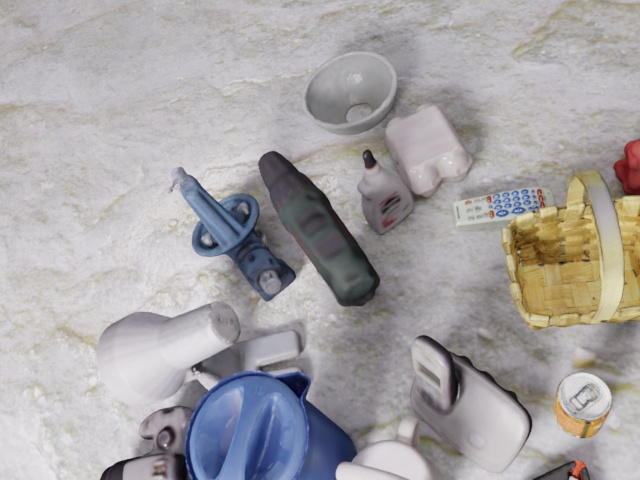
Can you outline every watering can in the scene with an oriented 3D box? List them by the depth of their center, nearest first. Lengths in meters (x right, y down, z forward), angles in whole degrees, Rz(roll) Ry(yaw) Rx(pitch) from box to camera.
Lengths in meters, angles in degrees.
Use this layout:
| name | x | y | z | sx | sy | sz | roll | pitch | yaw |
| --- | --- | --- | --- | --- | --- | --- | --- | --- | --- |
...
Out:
| name | x | y | z | sx | sy | sz | roll | pitch | yaw |
| --- | --- | --- | --- | --- | --- | --- | --- | --- | --- |
| watering can | 0.077 | 0.280 | 0.622 | 0.100 | 0.194 | 0.173 | -12 | 60 | 15 |

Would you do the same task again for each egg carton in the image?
| name | x | y | z | sx | sy | sz | roll | pitch | yaw |
| --- | --- | --- | --- | --- | --- | --- | --- | --- | --- |
| egg carton | 0.164 | -0.141 | 0.891 | 0.107 | 0.070 | 0.150 | -25 | 57 | 6 |

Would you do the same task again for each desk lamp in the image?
| name | x | y | z | sx | sy | sz | roll | pitch | yaw |
| --- | --- | --- | --- | --- | --- | --- | --- | --- | --- |
| desk lamp | -0.152 | 0.153 | 0.765 | 0.203 | 0.214 | 0.118 | -17 | 58 | 12 |

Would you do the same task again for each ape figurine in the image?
| name | x | y | z | sx | sy | sz | roll | pitch | yaw |
| --- | --- | --- | --- | --- | --- | --- | --- | --- | --- |
| ape figurine | 0.428 | -0.104 | 0.758 | 0.076 | 0.092 | 0.078 | 24 | 73 | 29 |

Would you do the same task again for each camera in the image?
| name | x | y | z | sx | sy | sz | roll | pitch | yaw |
| --- | --- | --- | --- | --- | --- | --- | --- | --- | --- |
| camera | -0.231 | 0.309 | 0.778 | 0.136 | 0.101 | 0.143 | -16 | 59 | 12 |

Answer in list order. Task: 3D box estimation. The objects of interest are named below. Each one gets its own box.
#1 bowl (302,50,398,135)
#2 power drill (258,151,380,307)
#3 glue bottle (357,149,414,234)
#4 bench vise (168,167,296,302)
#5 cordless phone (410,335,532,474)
| name | x | y | z | sx | sy | sz | roll | pitch | yaw |
| --- | --- | --- | --- | --- | --- | --- | --- | --- | --- |
| bowl | 0.058 | -0.238 | 0.980 | 0.167 | 0.075 | 0.167 | -9 | 60 | 16 |
| power drill | 0.007 | 0.003 | 0.789 | 0.075 | 0.209 | 0.229 | -36 | 57 | -1 |
| glue bottle | 0.086 | -0.075 | 0.822 | 0.078 | 0.173 | 0.037 | -41 | 57 | -4 |
| bench vise | -0.122 | -0.017 | 0.841 | 0.206 | 0.220 | 0.121 | 27 | 75 | 30 |
| cordless phone | 0.163 | 0.180 | 0.648 | 0.147 | 0.185 | 0.094 | 32 | 78 | 31 |
